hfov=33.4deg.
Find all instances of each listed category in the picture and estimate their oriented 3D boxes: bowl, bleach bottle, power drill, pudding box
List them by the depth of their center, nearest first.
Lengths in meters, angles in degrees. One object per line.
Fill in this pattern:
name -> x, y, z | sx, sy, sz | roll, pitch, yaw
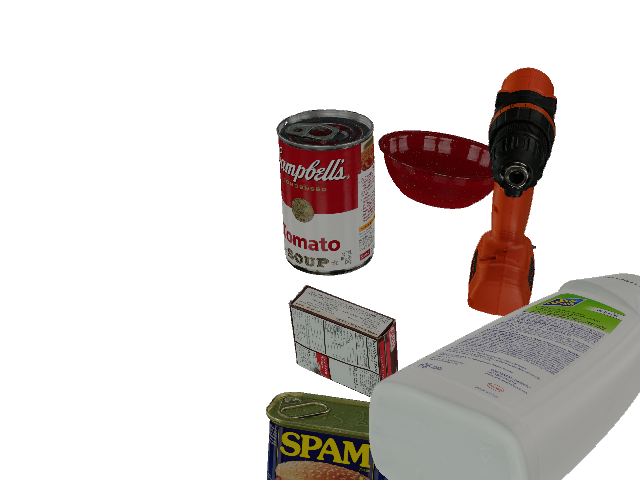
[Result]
bleach bottle -> 0.143, 0.073, 0.611 | 0.103, 0.068, 0.250 | 18, 29, 40
power drill -> 0.162, -0.033, 0.895 | 0.057, 0.188, 0.184 | 10, 31, 11
pudding box -> 0.025, 0.105, 1.097 | 0.114, 0.090, 0.039 | 18, 43, 28
bowl -> 0.144, -0.081, 1.277 | 0.162, 0.055, 0.162 | 8, 24, -4

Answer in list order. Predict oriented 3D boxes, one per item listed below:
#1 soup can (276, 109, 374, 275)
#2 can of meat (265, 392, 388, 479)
soup can -> 0.005, -0.035, 0.766 | 0.068, 0.102, 0.068 | -2, 28, 1
can of meat -> 0.009, 0.168, 0.808 | 0.102, 0.084, 0.057 | 7, 15, 11
